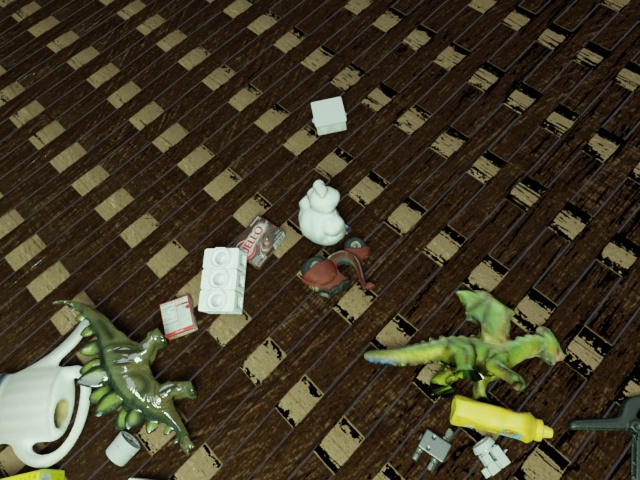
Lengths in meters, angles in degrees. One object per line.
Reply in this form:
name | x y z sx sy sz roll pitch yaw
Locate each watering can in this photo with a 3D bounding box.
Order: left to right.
watering can | -0.623 0.326 1.162 0.224 0.102 0.355 -6 58 0

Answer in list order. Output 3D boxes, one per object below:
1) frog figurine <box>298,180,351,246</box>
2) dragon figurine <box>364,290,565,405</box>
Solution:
frog figurine | 0.004 -0.063 1.251 0.123 0.156 0.139 -34 65 -8
dragon figurine | 0.322 0.213 1.121 0.411 0.119 0.248 15 49 12
